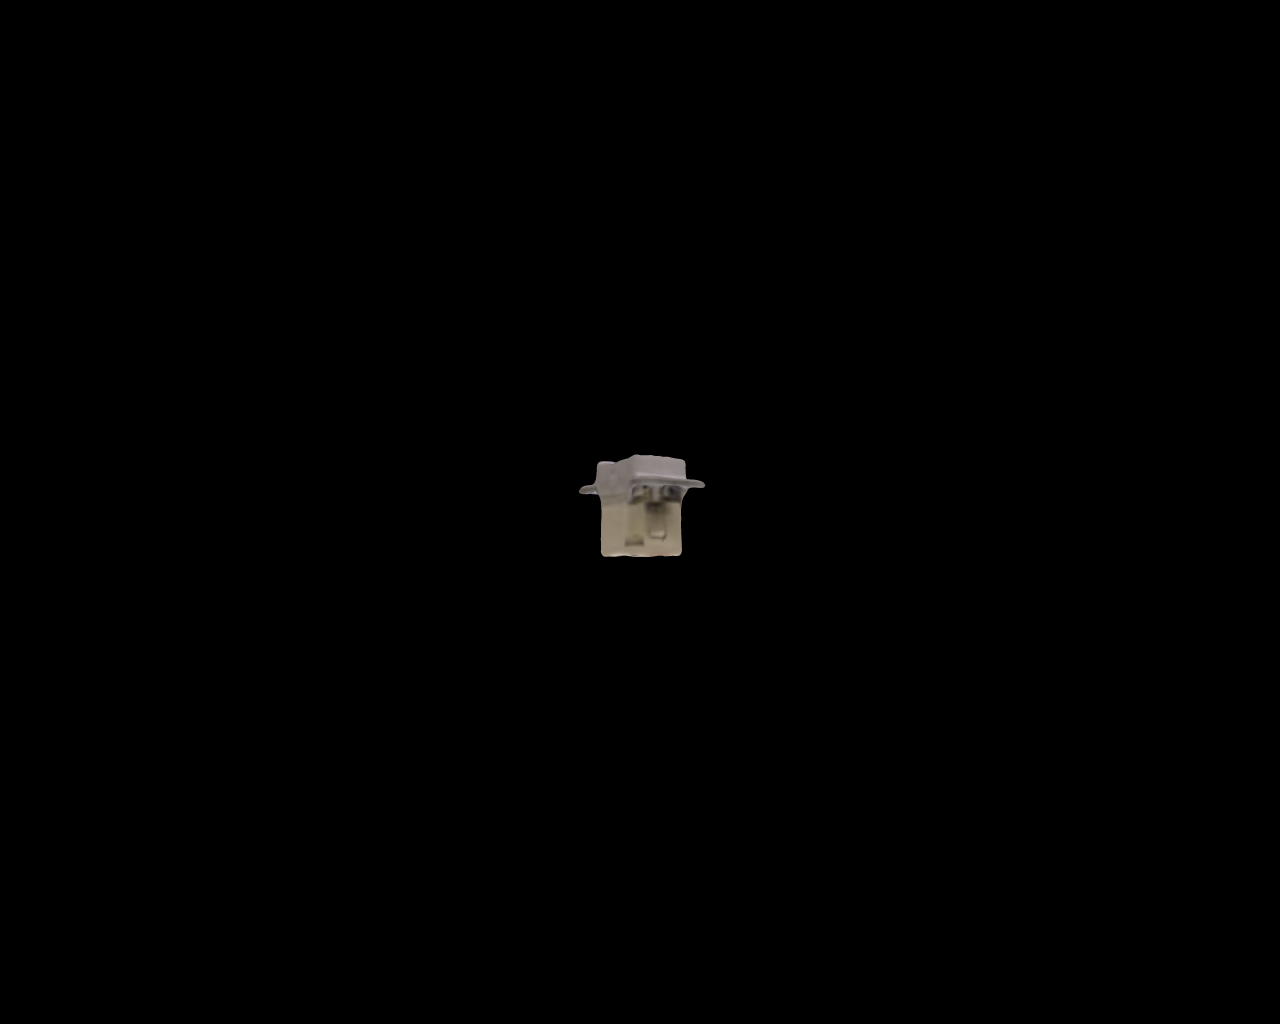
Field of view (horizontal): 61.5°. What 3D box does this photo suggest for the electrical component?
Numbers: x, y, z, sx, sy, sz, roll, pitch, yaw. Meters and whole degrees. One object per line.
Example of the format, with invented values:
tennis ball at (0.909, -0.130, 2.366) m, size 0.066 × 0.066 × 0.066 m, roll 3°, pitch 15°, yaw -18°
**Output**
electrical component at (0.001, -0.003, 0.650) m, size 0.042 × 0.063 × 0.081 m, roll 3°, pitch -5°, yaw -32°
